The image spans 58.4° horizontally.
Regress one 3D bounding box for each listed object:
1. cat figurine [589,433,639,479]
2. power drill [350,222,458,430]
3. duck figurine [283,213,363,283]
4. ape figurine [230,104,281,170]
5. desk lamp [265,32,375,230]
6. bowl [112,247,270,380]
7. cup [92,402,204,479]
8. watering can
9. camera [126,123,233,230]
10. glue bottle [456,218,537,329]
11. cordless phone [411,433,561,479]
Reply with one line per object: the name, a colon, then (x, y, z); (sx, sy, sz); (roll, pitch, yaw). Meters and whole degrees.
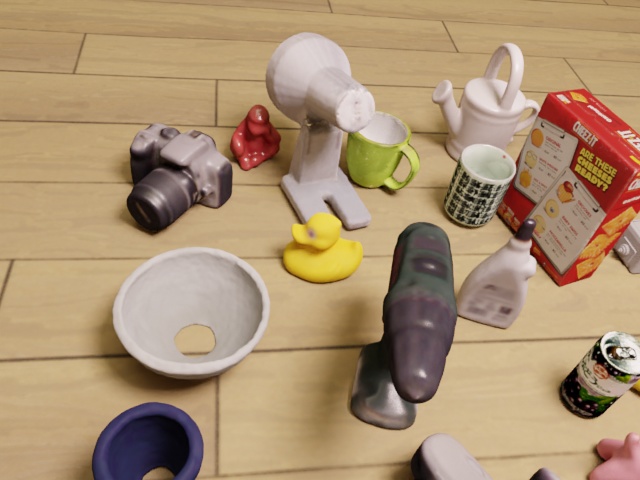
cat figurine: (0.356, 0.229, 0.568); (0.127, 0.118, 0.067); (23, 48, 12)
power drill: (0.087, 0.102, 0.578); (0.075, 0.208, 0.229); (13, 47, 3)
duck figurine: (0.007, 0.003, 0.740); (0.104, 0.086, 0.077); (4, 47, -6)
ape figurine: (-0.097, -0.163, 0.872); (0.078, 0.092, 0.076); (3, 47, -7)
desk lamp: (0.007, -0.151, 0.795); (0.118, 0.213, 0.202); (-14, 51, -21)
bowl: (-0.140, 0.092, 0.640); (0.167, 0.075, 0.167); (5, 47, -5)
cup: (-0.150, 0.218, 0.508); (0.092, 0.095, 0.117); (5, 47, -5)
watering can: (0.267, -0.217, 0.913); (0.173, 0.194, 0.100); (-15, 51, -22)
camera: (-0.209, -0.088, 0.778); (0.143, 0.101, 0.137); (25, 49, 14)
glue bottle: (0.221, 0.038, 0.684); (0.078, 0.173, 0.037); (16, 47, 6)
cordless phone: (0.154, 0.217, 0.499); (0.094, 0.185, 0.147); (-26, 56, -29)
